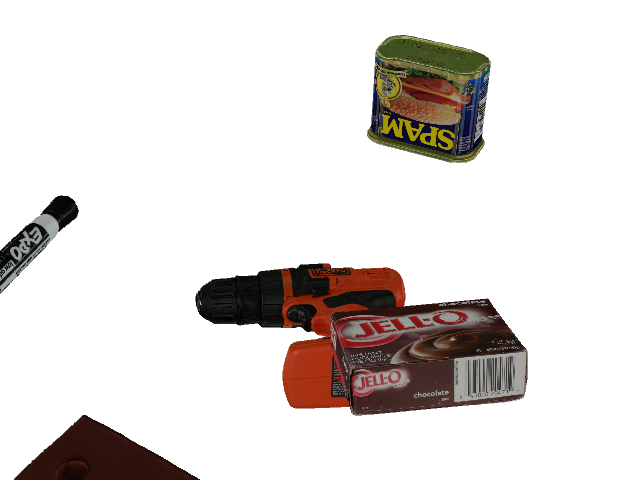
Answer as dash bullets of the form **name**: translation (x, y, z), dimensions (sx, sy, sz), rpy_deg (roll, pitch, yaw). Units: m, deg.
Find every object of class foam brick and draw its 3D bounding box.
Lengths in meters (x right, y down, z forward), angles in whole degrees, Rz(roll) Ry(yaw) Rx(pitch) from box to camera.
- **foam brick**: translation (-0.083, 0.121, 0.442), dimensions (0.078, 0.051, 0.052), rpy_deg (22, 45, 26)

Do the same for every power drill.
- **power drill**: translation (-0.006, 0.070, 0.874), dimensions (0.184, 0.057, 0.188), rpy_deg (-4, 21, -9)

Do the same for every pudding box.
- **pudding box**: translation (0.067, 0.073, 0.689), dimensions (0.113, 0.039, 0.090), rpy_deg (-3, 19, -6)

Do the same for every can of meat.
- **can of meat**: translation (0.094, -0.124, 0.925), dimensions (0.102, 0.084, 0.057), rpy_deg (17, 37, 21)

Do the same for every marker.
- **marker**: translation (-0.184, 0.006, 0.657), dimensions (0.020, 0.020, 0.121), rpy_deg (0, 31, 21)
